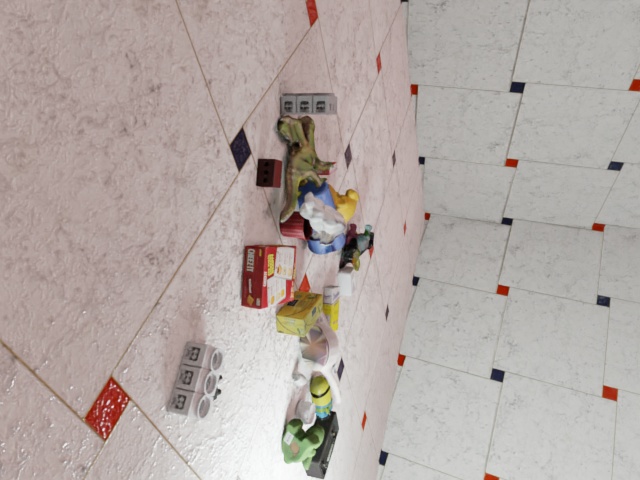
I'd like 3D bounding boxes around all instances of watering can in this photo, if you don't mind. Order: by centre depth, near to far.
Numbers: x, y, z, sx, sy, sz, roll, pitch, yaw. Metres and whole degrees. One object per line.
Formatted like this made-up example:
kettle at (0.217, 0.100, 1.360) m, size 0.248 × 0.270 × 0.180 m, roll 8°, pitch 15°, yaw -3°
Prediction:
watering can at (0.016, 0.420, 1.840) m, size 0.223 × 0.103 × 0.351 m, roll 23°, pitch 54°, yaw -70°

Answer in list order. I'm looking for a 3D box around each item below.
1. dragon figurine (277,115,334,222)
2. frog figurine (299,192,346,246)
dragon figurine at (-0.078, -0.253, 1.552) m, size 0.239 × 0.121 × 0.419 m, roll 64°, pitch 30°, yaw -24°
frog figurine at (0.005, -0.076, 1.507) m, size 0.139 × 0.123 × 0.157 m, roll -121°, pitch -166°, yaw -67°
